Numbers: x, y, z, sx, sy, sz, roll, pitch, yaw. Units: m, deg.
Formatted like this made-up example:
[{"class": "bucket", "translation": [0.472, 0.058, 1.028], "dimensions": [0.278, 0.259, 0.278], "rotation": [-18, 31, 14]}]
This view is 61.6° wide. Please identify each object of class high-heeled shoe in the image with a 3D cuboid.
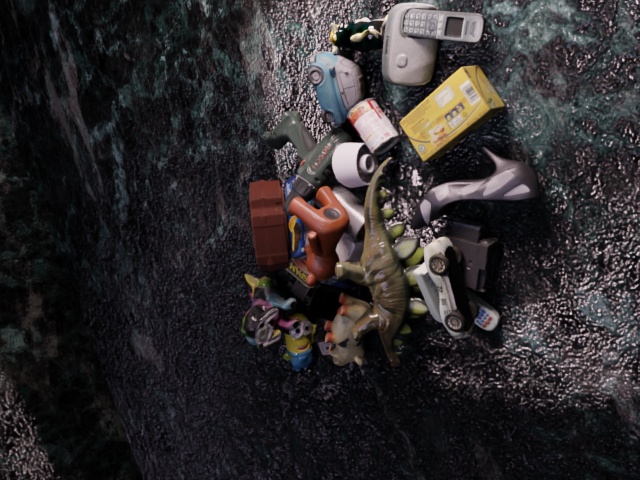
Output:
[{"class": "high-heeled shoe", "translation": [0.289, -0.063, 1.015], "dimensions": [0.145, 0.086, 0.248], "rotation": [54, 125, 22]}]

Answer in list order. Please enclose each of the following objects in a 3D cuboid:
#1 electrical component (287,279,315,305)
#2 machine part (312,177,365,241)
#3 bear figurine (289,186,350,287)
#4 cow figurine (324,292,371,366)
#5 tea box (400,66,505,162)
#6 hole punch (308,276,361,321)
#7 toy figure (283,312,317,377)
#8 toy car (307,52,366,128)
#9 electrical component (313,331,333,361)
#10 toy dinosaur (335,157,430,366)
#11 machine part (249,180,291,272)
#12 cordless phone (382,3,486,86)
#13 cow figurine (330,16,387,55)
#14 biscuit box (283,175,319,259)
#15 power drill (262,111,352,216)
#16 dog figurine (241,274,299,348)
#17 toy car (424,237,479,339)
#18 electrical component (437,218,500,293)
[{"class": "electrical component", "translation": [-0.045, 0.131, 1.453], "dimensions": [0.102, 0.045, 0.078], "rotation": [27, 95, 31]}, {"class": "machine part", "translation": [0.053, -0.078, 1.249], "dimensions": [0.243, 0.079, 0.079], "rotation": [44, 132, 24]}, {"class": "bear figurine", "translation": [0.000, -0.001, 1.203], "dimensions": [0.132, 0.120, 0.195], "rotation": [45, 144, 27]}, {"class": "cow figurine", "translation": [0.077, 0.231, 1.319], "dimensions": [0.127, 0.085, 0.194], "rotation": [17, 120, -8]}, {"class": "tea box", "translation": [0.245, -0.234, 1.009], "dimensions": [0.169, 0.068, 0.098], "rotation": [-36, 80, 46]}, {"class": "hole punch", "translation": [0.038, 0.138, 1.354], "dimensions": [0.116, 0.092, 0.142], "rotation": [18, 121, -5]}, {"class": "toy figure", "translation": [-0.062, 0.290, 1.506], "dimensions": [0.089, 0.082, 0.180], "rotation": [13, 117, 38]}, {"class": "toy car", "translation": [0.044, -0.327, 1.145], "dimensions": [0.103, 0.109, 0.161], "rotation": [-9, 109, 26]}, {"class": "electrical component", "translation": [0.044, 0.276, 1.420], "dimensions": [0.119, 0.048, 0.074], "rotation": [-13, 97, 47]}, {"class": "toy dinosaur", "translation": [0.138, 0.066, 1.163], "dimensions": [0.199, 0.105, 0.470], "rotation": [-12, 105, 10]}, {"class": "machine part", "translation": [-0.125, -0.039, 1.356], "dimensions": [0.201, 0.087, 0.200], "rotation": [-101, 6, -66]}, {"class": "cordless phone", "translation": [0.210, -0.353, 0.988], "dimensions": [0.184, 0.089, 0.146], "rotation": [20, 119, 33]}, {"class": "cow figurine", "translation": [0.072, -0.408, 1.086], "dimensions": [0.168, 0.098, 0.068], "rotation": [11, 120, 41]}, {"class": "biscuit box", "translation": [-0.040, -0.056, 1.315], "dimensions": [0.063, 0.059, 0.202], "rotation": [-25, 66, 47]}, {"class": "power drill", "translation": [-0.050, -0.193, 1.244], "dimensions": [0.232, 0.086, 0.207], "rotation": [-47, 51, 8]}, {"class": "dog figurine", "translation": [-0.163, 0.177, 1.464], "dimensions": [0.219, 0.191, 0.108], "rotation": [31, 141, 47]}, {"class": "toy car", "translation": [0.255, 0.093, 1.043], "dimensions": [0.056, 0.073, 0.201], "rotation": [-11, 99, 43]}, {"class": "electrical component", "translation": [0.293, 0.026, 1.074], "dimensions": [0.115, 0.058, 0.134], "rotation": [16, 117, 37]}]
